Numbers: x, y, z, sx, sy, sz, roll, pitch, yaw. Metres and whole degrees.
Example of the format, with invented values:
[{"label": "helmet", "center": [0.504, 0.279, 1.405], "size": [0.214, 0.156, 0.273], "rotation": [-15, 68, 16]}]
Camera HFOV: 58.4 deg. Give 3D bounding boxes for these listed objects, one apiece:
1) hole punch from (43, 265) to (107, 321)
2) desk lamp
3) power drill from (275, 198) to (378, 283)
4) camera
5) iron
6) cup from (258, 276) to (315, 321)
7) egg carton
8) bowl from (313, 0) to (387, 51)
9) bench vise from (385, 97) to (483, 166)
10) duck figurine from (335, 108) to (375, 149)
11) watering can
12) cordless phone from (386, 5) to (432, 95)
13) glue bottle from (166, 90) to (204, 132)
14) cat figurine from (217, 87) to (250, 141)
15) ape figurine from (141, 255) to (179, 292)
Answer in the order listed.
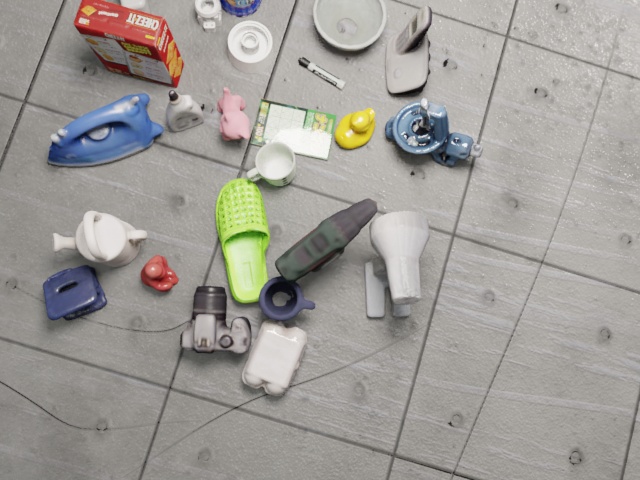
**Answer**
[{"label": "hole punch", "center": [-0.513, 0.108, 1.182], "size": [0.109, 0.091, 0.101], "rotation": [-24, 85, -6]}, {"label": "desk lamp", "center": [0.158, 0.056, 1.173], "size": [0.118, 0.213, 0.203], "rotation": [-2, 83, -4]}, {"label": "power drill", "center": [0.011, 0.004, 1.172], "size": [0.230, 0.208, 0.075], "rotation": [-38, 86, -7]}, {"label": "camera", "center": [-0.215, 0.165, 1.191], "size": [0.143, 0.100, 0.137], "rotation": [2, 83, -4]}, {"label": "iron", "center": [-0.472, -0.231, 1.201], "size": [0.258, 0.141, 0.118], "rotation": [-25, 85, -6]}, {"label": "cup", "center": [-0.068, 0.127, 1.208], "size": [0.118, 0.095, 0.092], "rotation": [12, 82, -2]}, {"label": "egg carton", "center": [-0.093, 0.247, 1.205], "size": [0.107, 0.069, 0.150], "rotation": [21, 82, -1]}, {"label": "bowl", "center": [0.065, -0.500, 1.304], "size": [0.167, 0.074, 0.167], "rotation": [1, 83, -4]}, {"label": "bench vise", "center": [0.253, -0.242, 1.213], "size": [0.207, 0.219, 0.121], "rotation": [4, 83, -3]}, {"label": "duck figurine", "center": [0.081, -0.254, 1.270], "size": [0.104, 0.086, 0.077], "rotation": [-39, 87, -7]}, {"label": "watering can", "center": [-0.442, 0.000, 1.148], "size": [0.173, 0.194, 0.101], "rotation": [-29, 85, -7]}, {"label": "cordless phone", "center": [0.203, -0.410, 1.247], "size": [0.094, 0.185, 0.148], "rotation": [-2, 83, -4]}, {"label": "glue bottle", "center": [-0.293, -0.278, 1.203], "size": [0.078, 0.173, 0.037], "rotation": [-20, 84, -6]}, {"label": "cat figurine", "center": [-0.188, -0.267, 1.237], "size": [0.067, 0.117, 0.128], "rotation": [-13, 84, -5]}, {"label": "ape figurine", "center": [-0.341, 0.069, 1.198], "size": [0.076, 0.092, 0.078], "rotation": [2, 83, -3]}]
